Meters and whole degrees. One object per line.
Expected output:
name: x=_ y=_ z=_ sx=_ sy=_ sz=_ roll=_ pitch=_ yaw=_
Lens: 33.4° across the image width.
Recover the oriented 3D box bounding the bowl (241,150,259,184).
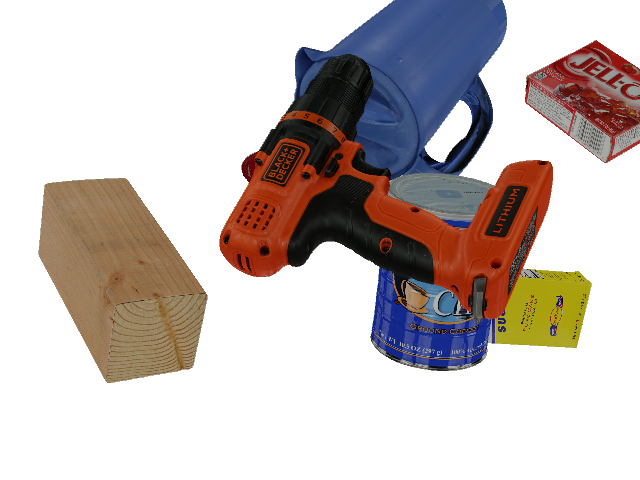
bowl: x=-0.015 y=-0.056 z=1.246 sx=0.162 sy=0.055 sz=0.162 roll=6 pitch=27 yaw=-3

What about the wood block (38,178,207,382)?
wood block: x=-0.196 y=0.031 z=1.028 sx=0.090 sy=0.091 sz=0.206 roll=-6 pitch=36 yaw=-31

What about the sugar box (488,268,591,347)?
sugar box: x=0.242 y=0.082 z=1.334 sx=0.176 sy=0.093 sz=0.048 roll=3 pitch=19 yaw=-15

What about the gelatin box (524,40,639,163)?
gelatin box: x=0.208 y=-0.105 z=0.791 sx=0.073 sy=0.030 sz=0.089 roll=-28 pitch=53 yaw=-22

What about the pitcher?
pitcher: x=0.097 y=-0.166 z=1.050 sx=0.145 sy=0.149 sz=0.242 roll=8 pitch=39 yaw=34

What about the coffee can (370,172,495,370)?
coffee can: x=0.100 y=0.025 z=0.904 sx=0.103 sy=0.140 sz=0.103 roll=4 pitch=21 yaw=-2

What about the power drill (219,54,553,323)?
power drill: x=0.050 y=-0.036 z=0.692 sx=0.188 sy=0.184 sz=0.057 roll=16 pitch=-30 yaw=19
